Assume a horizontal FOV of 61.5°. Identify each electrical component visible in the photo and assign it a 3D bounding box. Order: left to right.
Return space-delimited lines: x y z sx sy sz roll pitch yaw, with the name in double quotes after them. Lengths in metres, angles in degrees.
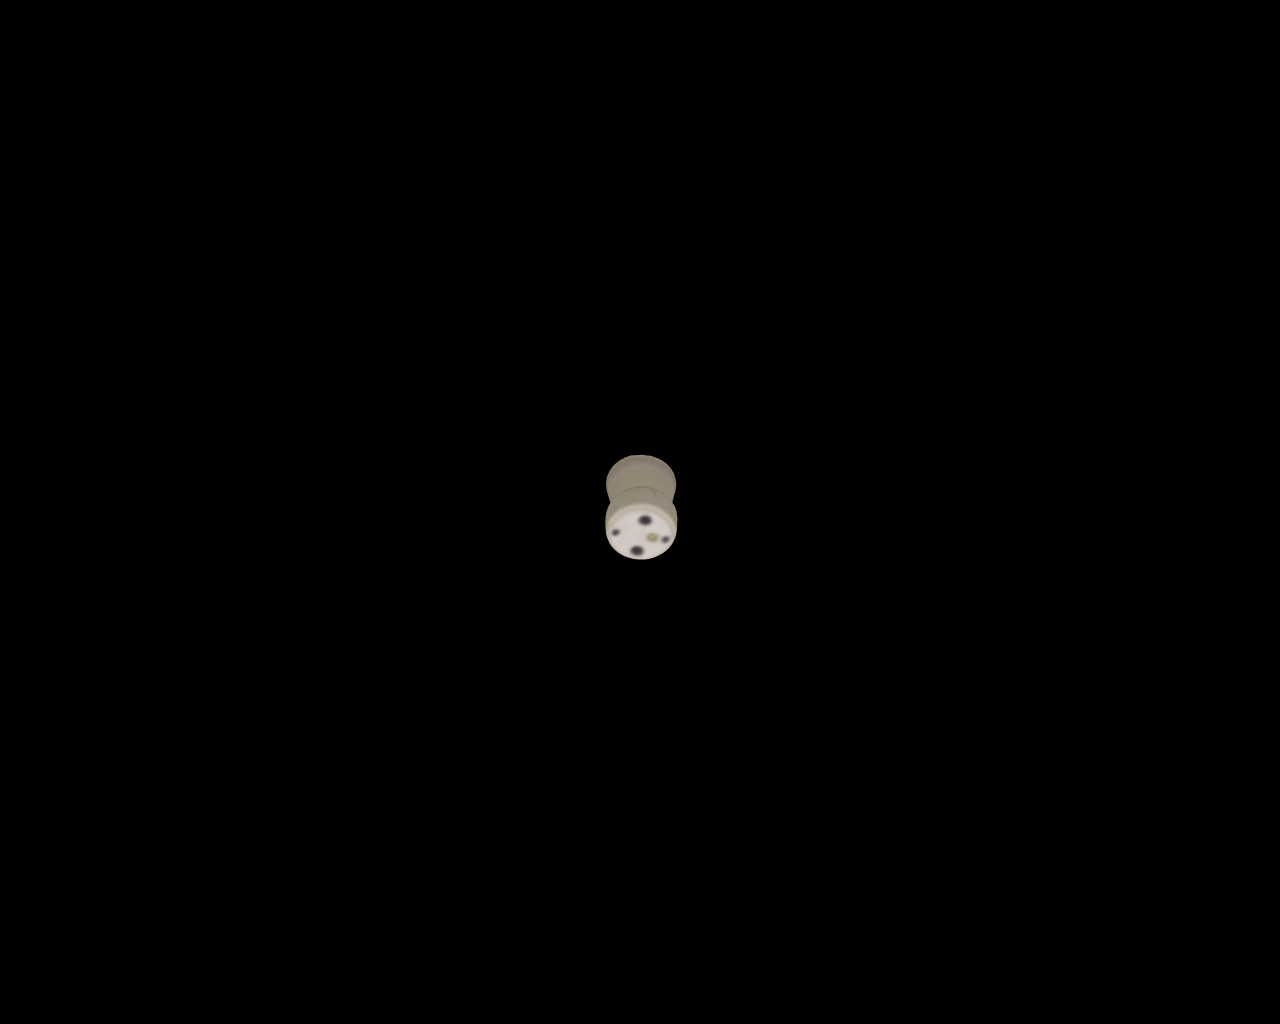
0.001 -0.003 0.650 0.045 0.044 0.055 0 36 0 "electrical component"
